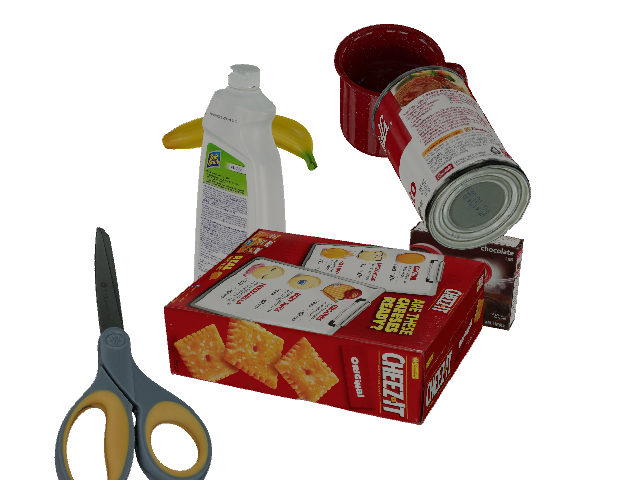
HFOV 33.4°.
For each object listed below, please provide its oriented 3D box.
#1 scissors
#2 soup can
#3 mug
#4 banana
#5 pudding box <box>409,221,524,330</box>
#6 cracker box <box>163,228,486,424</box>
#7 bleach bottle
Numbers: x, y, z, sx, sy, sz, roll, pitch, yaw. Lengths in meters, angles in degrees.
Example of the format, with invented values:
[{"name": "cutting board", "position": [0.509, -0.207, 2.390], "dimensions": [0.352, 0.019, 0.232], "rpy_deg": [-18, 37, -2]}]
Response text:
[{"name": "scissors", "position": [-0.106, 0.073, 0.643], "dimensions": [0.096, 0.201, 0.016], "rpy_deg": [13, -45, -10]}, {"name": "soup can", "position": [0.080, -0.052, 0.659], "dimensions": [0.068, 0.069, 0.102], "rpy_deg": [0, 41, -22]}, {"name": "mug", "position": [0.070, -0.128, 0.927], "dimensions": [0.117, 0.093, 0.081], "rpy_deg": [-7, -39, -6]}, {"name": "banana", "position": [-0.091, -0.128, 1.290], "dimensions": [0.198, 0.037, 0.069], "rpy_deg": [8, 40, 15]}, {"name": "pudding box", "position": [0.145, 0.035, 1.083], "dimensions": [0.114, 0.090, 0.039], "rpy_deg": [9, 22, 17]}, {"name": "cracker box", "position": [0.008, 0.063, 0.860], "dimensions": [0.214, 0.072, 0.164], "rpy_deg": [9, 26, 23]}, {"name": "bleach bottle", "position": [-0.076, -0.050, 1.078], "dimensions": [0.103, 0.251, 0.068], "rpy_deg": [17, 25, 26]}]
